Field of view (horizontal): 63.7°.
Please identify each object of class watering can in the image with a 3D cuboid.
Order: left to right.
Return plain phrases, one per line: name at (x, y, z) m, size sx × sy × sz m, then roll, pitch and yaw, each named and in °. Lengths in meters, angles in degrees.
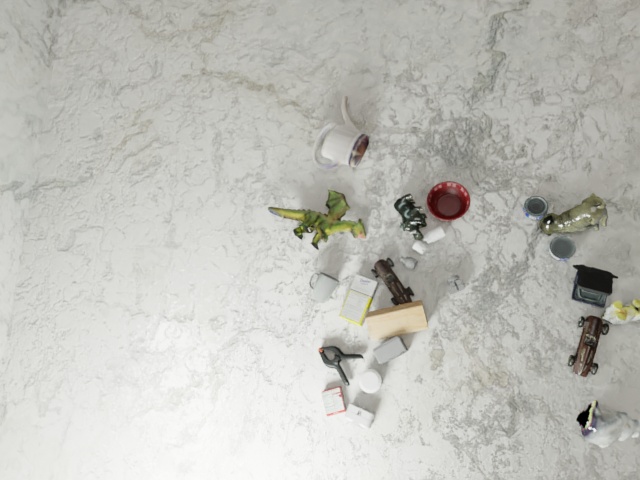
watering can at (0.106, -0.440, 2.164) m, size 0.226 × 0.102 × 0.350 m, roll 23°, pitch 79°, yaw 21°

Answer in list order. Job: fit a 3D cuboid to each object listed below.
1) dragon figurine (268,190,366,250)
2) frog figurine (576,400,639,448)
dragon figurine at (0.006, -0.105, 2.093) m, size 0.414 × 0.119 × 0.246 m, roll 34°, pitch 66°, yaw 22°
frog figurine at (0.888, 0.578, 1.571) m, size 0.160 × 0.124 × 0.135 m, roll 24°, pitch 112°, yaw 13°
